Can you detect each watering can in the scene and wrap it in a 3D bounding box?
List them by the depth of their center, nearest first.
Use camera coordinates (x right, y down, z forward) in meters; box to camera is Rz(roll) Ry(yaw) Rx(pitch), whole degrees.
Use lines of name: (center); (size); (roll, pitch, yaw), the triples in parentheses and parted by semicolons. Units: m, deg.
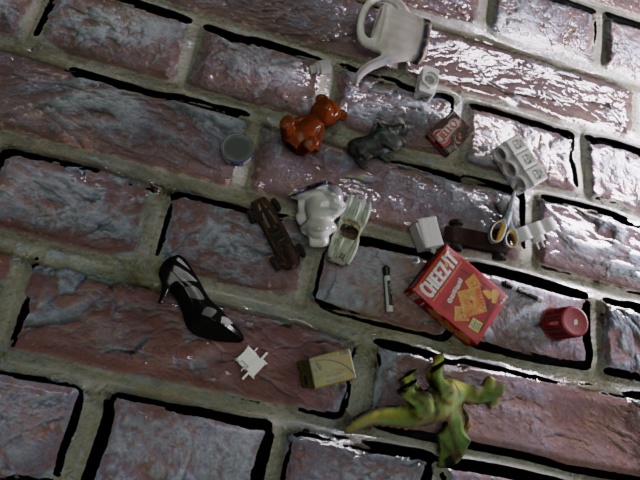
watering can: (0.208, -0.569, 1.502); (0.224, 0.102, 0.353); (14, 70, -8)

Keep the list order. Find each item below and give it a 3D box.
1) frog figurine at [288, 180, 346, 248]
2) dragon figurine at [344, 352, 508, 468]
frog figurine: (0.004, -0.066, 1.309); (0.137, 0.123, 0.159); (-19, 95, 11)
dragon figurine: (0.272, 0.425, 1.221); (0.413, 0.121, 0.243); (-29, 89, -17)
